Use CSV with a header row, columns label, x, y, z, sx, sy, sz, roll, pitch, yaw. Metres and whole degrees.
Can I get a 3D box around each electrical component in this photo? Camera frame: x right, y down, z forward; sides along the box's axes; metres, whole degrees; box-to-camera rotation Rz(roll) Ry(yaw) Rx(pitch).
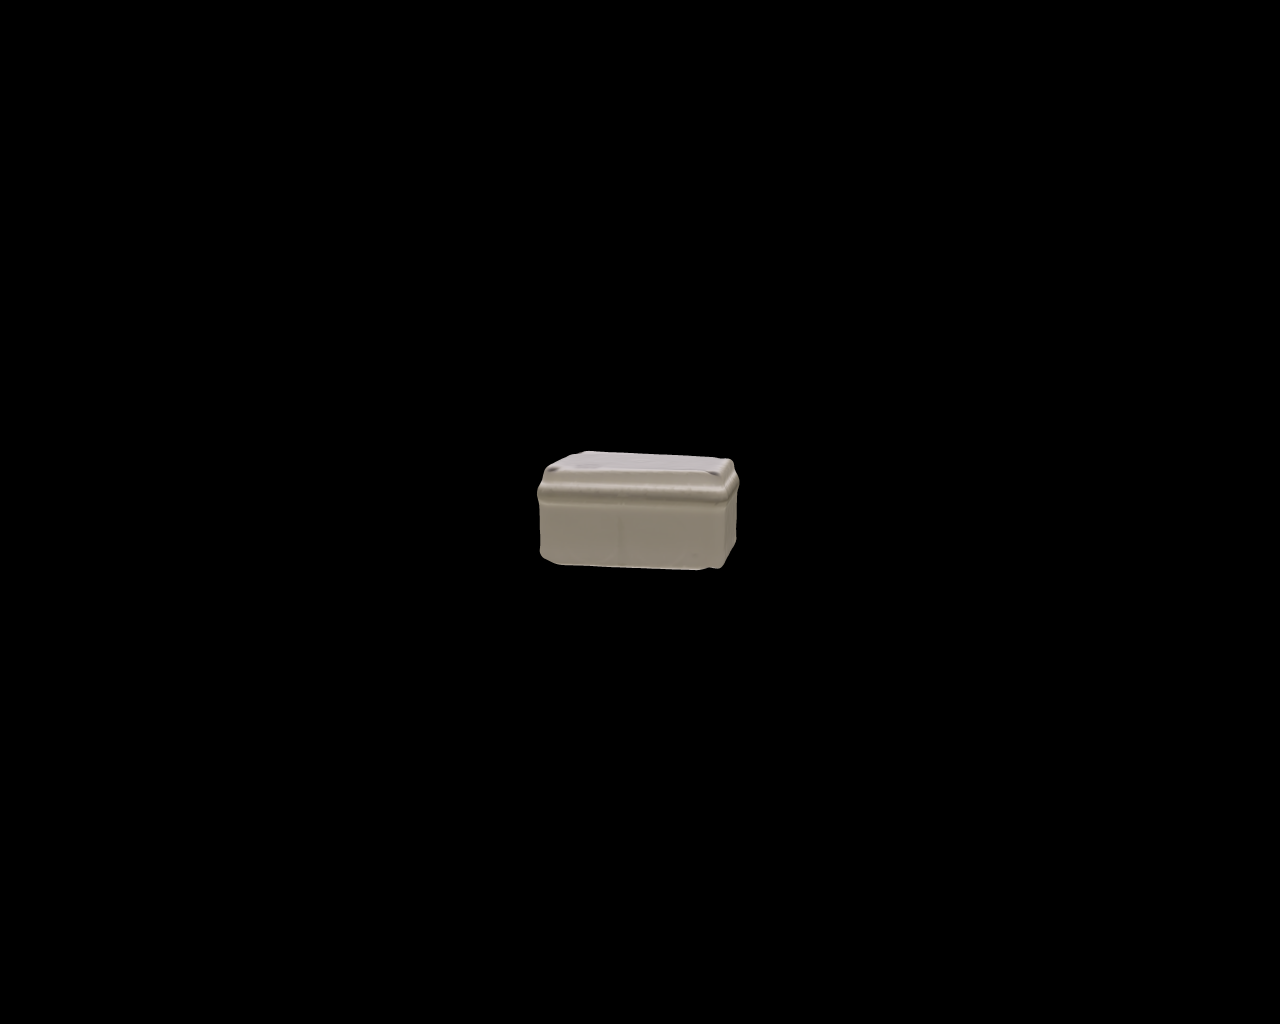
label,x,y,z,sx,sy,sz,roll,pitch,yaw
electrical component,0.001,-0.003,0.650,0.113,0.057,0.078,2,12,12
